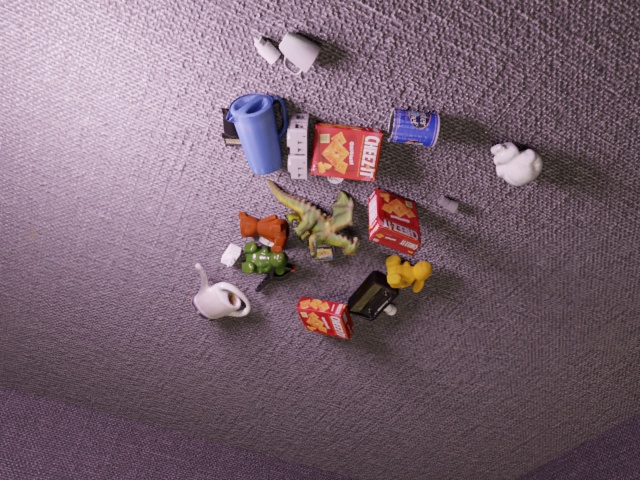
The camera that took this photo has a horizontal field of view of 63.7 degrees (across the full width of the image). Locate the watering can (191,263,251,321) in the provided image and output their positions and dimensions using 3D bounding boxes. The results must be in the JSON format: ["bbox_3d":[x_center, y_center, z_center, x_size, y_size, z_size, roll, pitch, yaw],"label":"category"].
[{"bbox_3d":[-0.445,0.227,2.132,0.222,0.106,0.342,-28,126,26],"label":"watering can"}]

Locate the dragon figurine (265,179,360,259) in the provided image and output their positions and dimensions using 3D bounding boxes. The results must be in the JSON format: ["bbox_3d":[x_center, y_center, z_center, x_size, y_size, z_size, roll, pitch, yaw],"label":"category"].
[{"bbox_3d":[0.006,-0.092,1.836,0.242,0.124,0.405,-31,108,2],"label":"dragon figurine"}]

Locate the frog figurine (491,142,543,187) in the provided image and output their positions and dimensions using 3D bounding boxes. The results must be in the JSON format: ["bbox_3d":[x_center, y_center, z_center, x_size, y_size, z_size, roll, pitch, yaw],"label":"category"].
[{"bbox_3d":[0.622,-0.248,1.636,0.158,0.125,0.136,29,148,-36],"label":"frog figurine"}]
